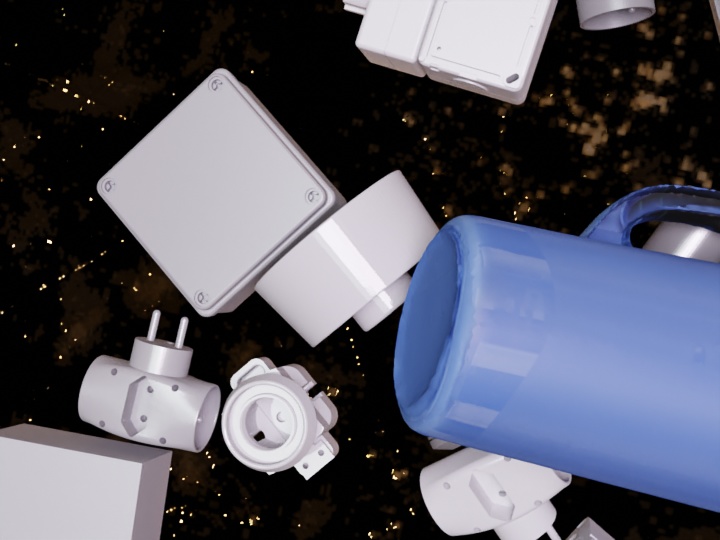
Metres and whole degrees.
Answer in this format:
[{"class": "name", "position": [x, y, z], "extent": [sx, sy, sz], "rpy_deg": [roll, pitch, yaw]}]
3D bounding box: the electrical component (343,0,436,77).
[{"class": "electrical component", "position": [0.014, -0.170, 0.647], "extent": [0.076, 0.047, 0.083], "rpy_deg": [18, 92, 11]}]

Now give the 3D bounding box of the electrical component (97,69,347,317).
[{"class": "electrical component", "position": [-0.083, -0.046, 0.658], "extent": [0.109, 0.056, 0.108], "rpy_deg": [-42, 82, 7]}]

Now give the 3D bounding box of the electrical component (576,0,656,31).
[{"class": "electrical component", "position": [0.144, -0.185, 0.625], "extent": [0.043, 0.043, 0.081], "rpy_deg": [-9, 87, 10]}]

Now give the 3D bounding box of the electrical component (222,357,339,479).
[{"class": "electrical component", "position": [-0.050, 0.090, 0.649], "extent": [0.058, 0.057, 0.078], "rpy_deg": [-41, 82, 7]}]

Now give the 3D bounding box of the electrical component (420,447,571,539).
[{"class": "electrical component", "position": [0.088, 0.134, 0.628], "extent": [0.077, 0.043, 0.079], "rpy_deg": [-30, 102, 21]}]

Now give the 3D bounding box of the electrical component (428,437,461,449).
[{"class": "electrical component", "position": [0.069, 0.067, 0.617], "extent": [0.080, 0.080, 0.051], "rpy_deg": [-27, 79, 9]}]

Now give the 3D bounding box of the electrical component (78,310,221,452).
[{"class": "electrical component", "position": [-0.127, 0.065, 0.671], "extent": [0.077, 0.043, 0.079], "rpy_deg": [13, 91, 10]}]

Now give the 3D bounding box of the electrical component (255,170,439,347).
[{"class": "electrical component", "position": [0.000, 0.000, 0.619], "extent": [0.108, 0.108, 0.060], "rpy_deg": [-39, 88, 7]}]

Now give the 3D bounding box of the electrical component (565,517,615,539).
[{"class": "electrical component", "position": [0.116, 0.204, 0.605], "extent": [0.057, 0.078, 0.113], "rpy_deg": [41, 96, 9]}]

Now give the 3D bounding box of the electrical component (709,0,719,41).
[{"class": "electrical component", "position": [0.244, -0.159, 0.597], "extent": [0.089, 0.062, 0.150], "rpy_deg": [-14, 87, 10]}]

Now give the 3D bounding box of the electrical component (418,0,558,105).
[{"class": "electrical component", "position": [0.080, -0.151, 0.627], "extent": [0.062, 0.061, 0.096], "rpy_deg": [18, 92, 10]}]
